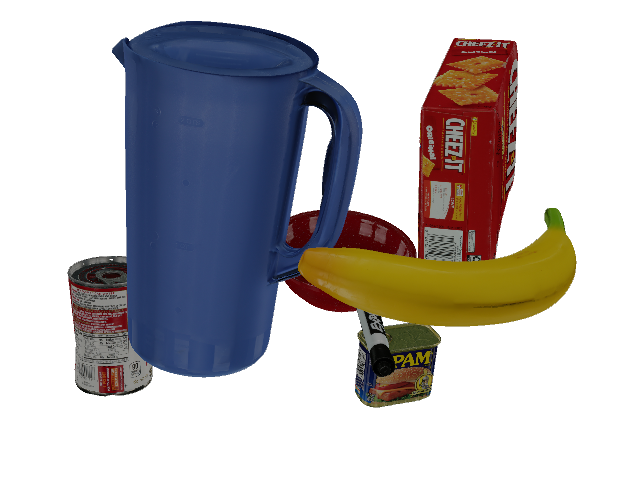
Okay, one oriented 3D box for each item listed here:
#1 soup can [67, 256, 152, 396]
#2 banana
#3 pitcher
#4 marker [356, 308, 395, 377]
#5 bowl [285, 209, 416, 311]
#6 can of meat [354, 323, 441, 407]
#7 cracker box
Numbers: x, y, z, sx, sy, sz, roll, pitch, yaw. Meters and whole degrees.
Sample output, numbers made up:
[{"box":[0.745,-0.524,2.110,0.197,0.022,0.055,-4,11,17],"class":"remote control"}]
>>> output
[{"box":[-0.176,0.072,0.901,0.068,0.102,0.068,1,19,-1],"class":"soup can"},{"box":[0.083,0.021,0.615,0.197,0.037,0.070,-7,37,-33],"class":"banana"},{"box":[-0.070,-0.025,0.764,0.144,0.243,0.149,-5,27,-23],"class":"pitcher"},{"box":[0.043,0.073,0.875,0.020,0.020,0.121,0,27,-7],"class":"marker"},{"box":[0.021,0.029,1.155,0.162,0.055,0.162,3,33,-2],"class":"bowl"},{"box":[0.094,0.156,1.334,0.102,0.084,0.057,-5,27,-21],"class":"can of meat"},{"box":[0.141,-0.081,0.994,0.072,0.164,0.213,5,27,14],"class":"cracker box"}]
